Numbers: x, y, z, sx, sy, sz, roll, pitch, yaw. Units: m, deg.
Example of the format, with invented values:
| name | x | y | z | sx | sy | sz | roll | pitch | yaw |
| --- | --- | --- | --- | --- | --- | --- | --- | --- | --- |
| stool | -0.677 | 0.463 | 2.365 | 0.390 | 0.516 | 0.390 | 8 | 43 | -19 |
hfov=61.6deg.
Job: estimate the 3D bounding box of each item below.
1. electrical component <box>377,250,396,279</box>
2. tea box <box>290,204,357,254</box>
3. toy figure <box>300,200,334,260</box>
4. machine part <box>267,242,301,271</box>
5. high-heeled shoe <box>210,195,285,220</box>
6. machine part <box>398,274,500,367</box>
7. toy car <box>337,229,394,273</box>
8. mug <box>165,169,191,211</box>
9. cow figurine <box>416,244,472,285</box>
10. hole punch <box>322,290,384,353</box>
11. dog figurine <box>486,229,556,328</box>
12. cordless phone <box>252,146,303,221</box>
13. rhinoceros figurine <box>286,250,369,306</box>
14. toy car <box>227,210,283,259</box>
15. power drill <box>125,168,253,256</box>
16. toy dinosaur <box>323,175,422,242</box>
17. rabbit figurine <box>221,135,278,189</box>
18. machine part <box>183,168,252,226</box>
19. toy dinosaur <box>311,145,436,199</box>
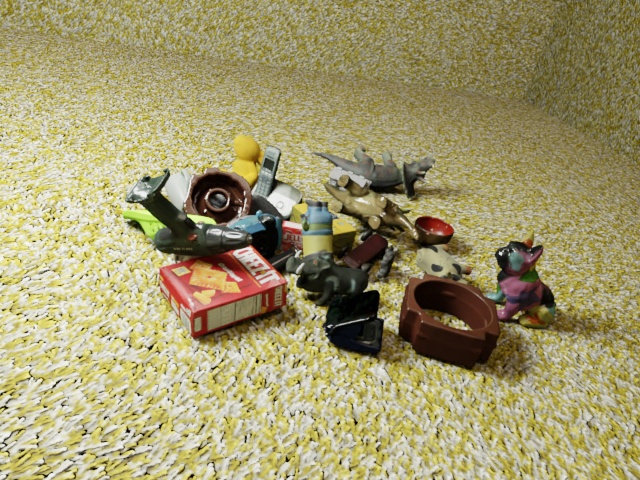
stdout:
| name | x | y | z | sx | sy | sz | roll | pitch | yaw |
| --- | --- | --- | --- | --- | --- | --- | --- | --- | --- |
| electrical component | 0.167 | 0.057 | 1.337 | 0.021 | 0.063 | 0.094 | 22 | 29 | 17 |
| tea box | 0.005 | -0.033 | 1.427 | 0.098 | 0.068 | 0.170 | -13 | 37 | -37 |
| toy figure | -0.006 | -0.004 | 1.271 | 0.082 | 0.180 | 0.089 | 1 | 4 | 1 |
| machine part | -0.105 | 0.052 | 1.258 | 0.084 | 0.039 | 0.139 | 25 | 43 | 38 |
| high-heeled shoe | -0.220 | -0.095 | 1.477 | 0.249 | 0.086 | 0.145 | 26 | -4 | -11 |
| machine part | 0.275 | 0.170 | 1.164 | 0.202 | 0.087 | 0.201 | 14 | 29 | 5 |
| toy car | 0.115 | 0.035 | 1.367 | 0.089 | 0.053 | 0.202 | 40 | 35 | 12 |
| mug | -0.352 | -0.124 | 1.415 | 0.081 | 0.109 | 0.107 | -3 | 46 | -35 |
| cow figurine | 0.305 | 0.083 | 1.328 | 0.127 | 0.085 | 0.195 | 3 | 33 | -29 |
| hole punch | 0.074 | 0.171 | 1.101 | 0.116 | 0.092 | 0.142 | -11 | 27 | 17 |
| dog figurine | 0.488 | 0.089 | 1.255 | 0.192 | 0.219 | 0.108 | 11 | 33 | -1 |
| cordless phone | -0.109 | -0.157 | 1.481 | 0.147 | 0.184 | 0.089 | 26 | 27 | 23 |
| rhinoceros figurine | 0.016 | 0.084 | 1.186 | 0.190 | 0.112 | 0.073 | 14 | 31 | -13 |
| toy car | -0.174 | -0.008 | 1.286 | 0.162 | 0.109 | 0.103 | -20 | 36 | -32 |
| power drill | -0.271 | -0.046 | 1.080 | 0.232 | 0.207 | 0.086 | -8 | 51 | 33 |
| toy dinosaur | 0.124 | -0.098 | 1.508 | 0.198 | 0.105 | 0.472 | 20 | 12 | -46 |
| rabbit figurine | -0.205 | -0.214 | 1.545 | 0.162 | 0.173 | 0.122 | -4 | 22 | -19 |
| machine part | -0.257 | -0.095 | 1.356 | 0.179 | 0.056 | 0.179 | 4 | 72 | -13 |
| toy dinosaur | 0.178 | -0.223 | 1.789 | 0.405 | 0.131 | 0.192 | 1 | 31 | -9 |
